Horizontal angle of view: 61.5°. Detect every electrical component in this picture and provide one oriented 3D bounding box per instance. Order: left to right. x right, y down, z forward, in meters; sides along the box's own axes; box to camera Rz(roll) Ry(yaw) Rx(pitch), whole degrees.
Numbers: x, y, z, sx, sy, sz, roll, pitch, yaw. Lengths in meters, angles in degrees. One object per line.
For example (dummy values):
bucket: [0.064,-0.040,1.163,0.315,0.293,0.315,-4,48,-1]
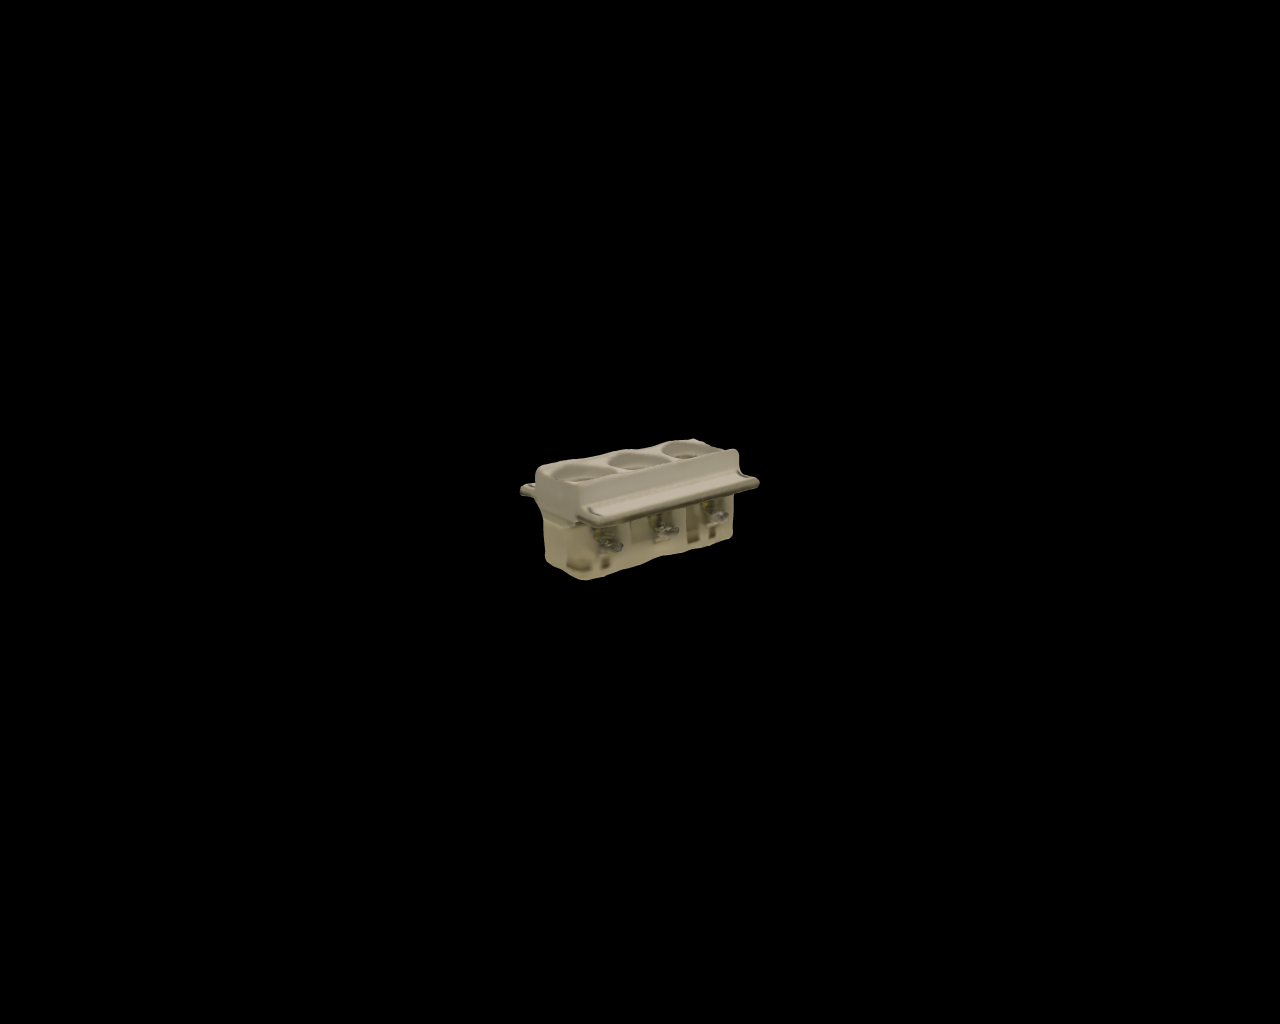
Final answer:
electrical component: [0.001,-0.003,0.650,0.121,0.063,0.079,-14,22,-36]
